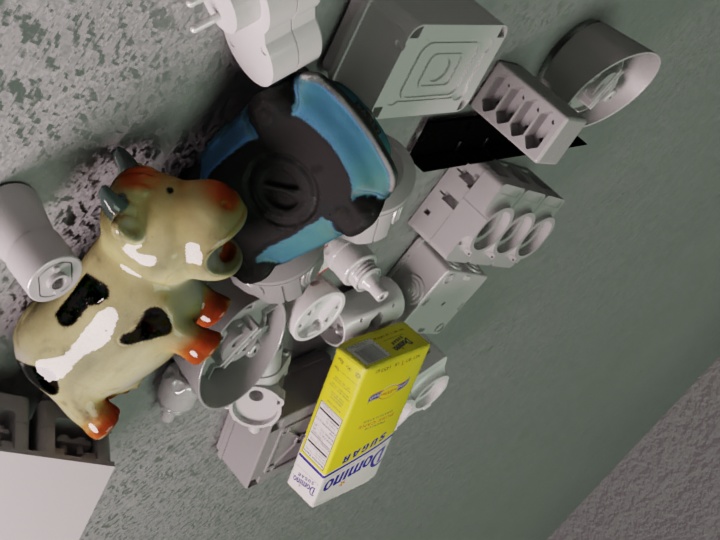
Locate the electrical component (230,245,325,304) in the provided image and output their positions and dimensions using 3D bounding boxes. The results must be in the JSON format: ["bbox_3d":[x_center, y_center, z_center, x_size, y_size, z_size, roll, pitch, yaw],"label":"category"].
[{"bbox_3d":[-0.064,-0.019,0.785,0.080,0.080,0.051,-37,159,-15],"label":"electrical component"}]

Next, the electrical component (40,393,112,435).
[{"bbox_3d":[-0.209,0.107,0.801,0.040,0.046,0.040,-34,153,-20],"label":"electrical component"}]

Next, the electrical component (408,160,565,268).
[{"bbox_3d":[0.128,-0.053,1.034,0.089,0.061,0.150,-53,153,18],"label":"electrical component"}]

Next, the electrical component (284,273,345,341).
[{"bbox_3d":[-0.048,0.024,0.910,0.055,0.047,0.055,-34,153,-20],"label":"electrical component"}]

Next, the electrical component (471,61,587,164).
[{"bbox_3d":[0.153,-0.133,0.923,0.076,0.083,0.047,-5,135,-53],"label":"electrical component"}]

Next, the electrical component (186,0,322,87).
[{"bbox_3d":[-0.065,-0.156,0.602,0.074,0.052,0.138,-33,153,-21],"label":"electrical component"}]

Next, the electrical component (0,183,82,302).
[{"bbox_3d":[-0.190,-0.013,0.621,0.044,0.065,0.044,-34,153,-20],"label":"electrical component"}]

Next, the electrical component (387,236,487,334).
[{"bbox_3d":[0.069,0.018,1.070,0.099,0.048,0.100,-51,151,19],"label":"electrical component"}]

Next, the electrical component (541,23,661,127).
[{"bbox_3d":[0.214,-0.173,0.975,0.099,0.064,0.099,-34,153,-20],"label":"electrical component"}]

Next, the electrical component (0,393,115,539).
[{"bbox_3d":[-0.256,0.169,0.759,0.105,0.060,0.186,14,124,-26],"label":"electrical component"}]

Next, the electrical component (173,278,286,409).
[{"bbox_3d":[-0.104,0.053,0.853,0.099,0.064,0.099,-34,154,-20],"label":"electrical component"}]

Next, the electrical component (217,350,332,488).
[{"bbox_3d":[-0.074,0.144,1.047,0.109,0.056,0.108,-21,146,-40],"label":"electrical component"}]

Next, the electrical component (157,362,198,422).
[{"bbox_3d":[-0.152,0.104,0.895,0.035,0.035,0.061,-18,147,-43],"label":"electrical component"}]

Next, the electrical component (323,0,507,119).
[{"bbox_3d":[0.038,-0.155,0.751,0.113,0.057,0.078,-14,142,-47],"label":"electrical component"}]

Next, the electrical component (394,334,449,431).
[{"bbox_3d":[0.020,0.139,1.170,0.150,0.061,0.089,-31,152,-25],"label":"electrical component"}]

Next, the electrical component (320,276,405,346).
[{"bbox_3d":[-0.005,0.050,1.019,0.077,0.043,0.079,-23,147,-37],"label":"electrical component"}]

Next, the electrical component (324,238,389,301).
[{"bbox_3d":[0.000,0.000,0.855,0.035,0.061,0.035,-32,154,-18],"label":"electrical component"}]

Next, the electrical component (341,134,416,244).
[{"bbox_3d":[-0.001,-0.063,0.810,0.080,0.080,0.051,-31,157,-25],"label":"electrical component"}]
